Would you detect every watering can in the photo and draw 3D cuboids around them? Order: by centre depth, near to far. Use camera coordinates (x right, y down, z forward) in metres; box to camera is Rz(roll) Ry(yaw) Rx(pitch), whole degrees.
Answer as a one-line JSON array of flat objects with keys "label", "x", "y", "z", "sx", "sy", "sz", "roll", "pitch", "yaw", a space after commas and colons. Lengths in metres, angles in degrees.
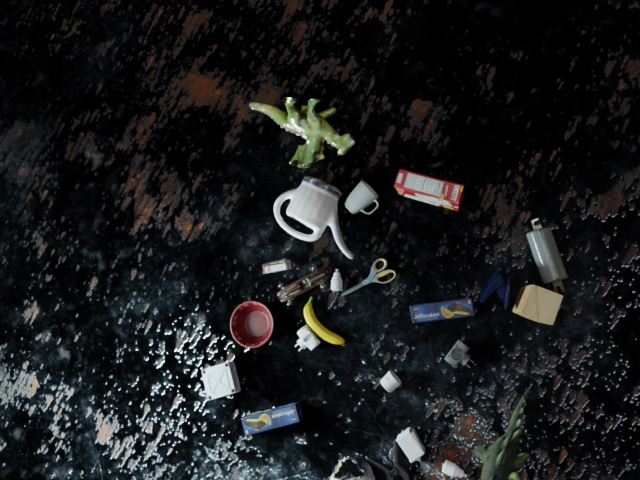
[{"label": "watering can", "x": 0.005, "y": -0.090, "z": 1.796, "sx": 0.349, "sy": 0.103, "sz": 0.225, "roll": 27, "pitch": 87, "yaw": 17}]

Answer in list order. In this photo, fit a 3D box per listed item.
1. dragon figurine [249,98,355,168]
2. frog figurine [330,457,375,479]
[{"label": "dragon figurine", "x": -0.069, "y": -0.384, "z": 1.872, "sx": 0.410, "sy": 0.122, "sz": 0.243, "roll": 4, "pitch": 90, "yaw": 15}, {"label": "frog figurine", "x": 0.112, "y": 0.779, "z": 1.639, "sx": 0.137, "sy": 0.125, "sz": 0.157, "roll": -22, "pitch": 113, "yaw": 0}]
